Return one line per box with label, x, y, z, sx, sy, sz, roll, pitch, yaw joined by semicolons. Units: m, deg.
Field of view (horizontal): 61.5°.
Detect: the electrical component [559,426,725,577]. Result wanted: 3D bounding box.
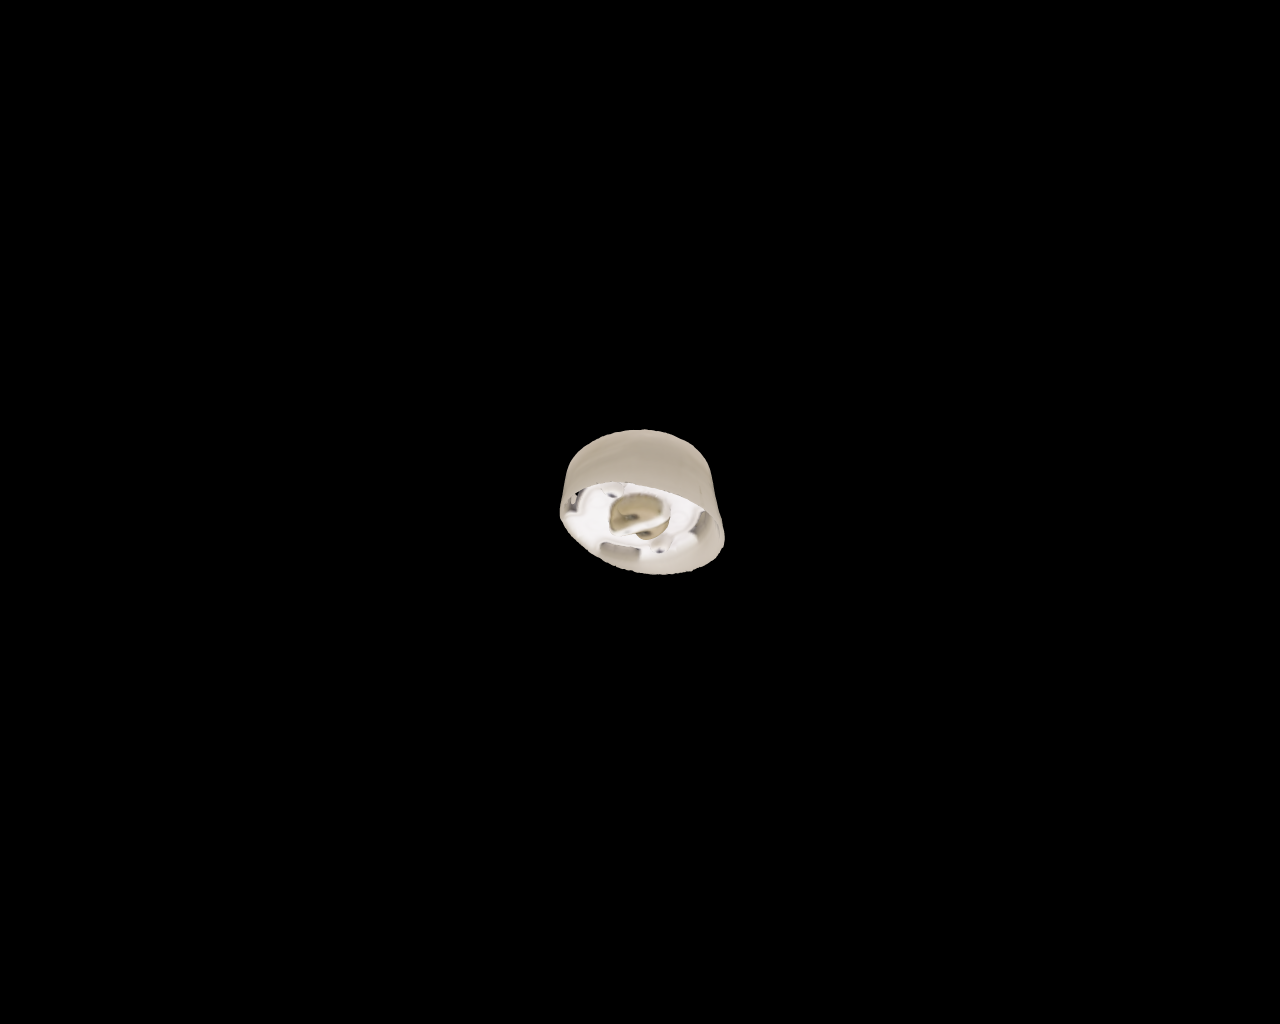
electrical component;0.001;-0.003;0.650;0.099;0.064;0.099;0;-40;0
